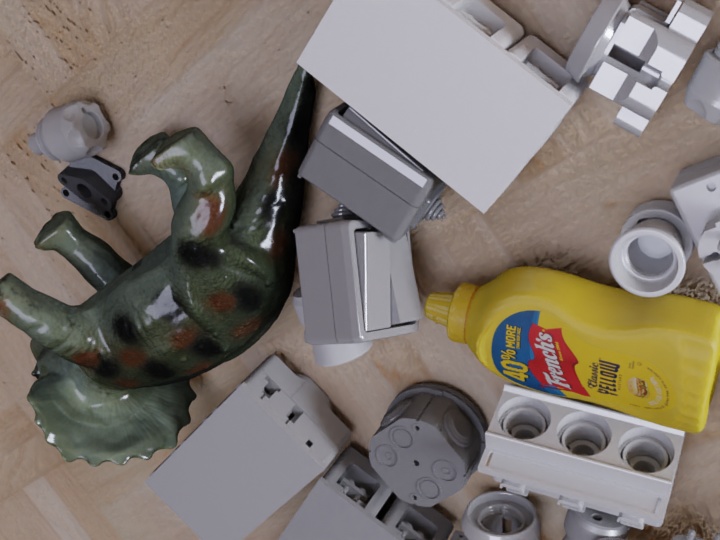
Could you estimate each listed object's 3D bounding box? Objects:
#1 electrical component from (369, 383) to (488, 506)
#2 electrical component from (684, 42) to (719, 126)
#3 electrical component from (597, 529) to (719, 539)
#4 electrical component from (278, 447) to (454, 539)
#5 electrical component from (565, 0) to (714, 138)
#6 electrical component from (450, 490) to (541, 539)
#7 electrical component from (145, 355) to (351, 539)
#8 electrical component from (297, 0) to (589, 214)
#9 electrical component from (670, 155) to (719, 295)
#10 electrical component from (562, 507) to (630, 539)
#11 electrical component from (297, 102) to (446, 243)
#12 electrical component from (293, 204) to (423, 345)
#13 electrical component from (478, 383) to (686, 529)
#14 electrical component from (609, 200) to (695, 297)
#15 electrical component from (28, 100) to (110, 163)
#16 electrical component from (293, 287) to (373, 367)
[{"bbox_3d":[0.050,0.128,0.785,0.080,0.051,0.080,11,117,21],"label":"electrical component"},{"bbox_3d":[0.212,-0.112,0.598,0.043,0.043,0.062,28,121,12],"label":"electrical component"},{"bbox_3d":[0.218,0.202,0.715,0.138,0.052,0.073,9,117,-7],"label":"electrical component"},{"bbox_3d":[-0.017,0.240,0.865,0.105,0.060,0.186,36,124,7],"label":"electrical component"},{"bbox_3d":[0.155,-0.124,0.612,0.057,0.058,0.078,30,122,7],"label":"electrical component"},{"bbox_3d":[0.103,0.200,0.790,0.078,0.058,0.057,9,119,22],"label":"electrical component"},{"bbox_3d":[-0.088,0.147,0.855,0.089,0.062,0.150,45,124,0],"label":"electrical component"},{"bbox_3d":[0.052,-0.122,0.660,0.150,0.062,0.089,39,124,4],"label":"electrical component"},{"bbox_3d":[0.217,-0.018,0.620,0.047,0.076,0.083,-22,102,32],"label":"electrical component"},{"bbox_3d":[0.165,0.189,0.762,0.045,0.045,0.055,19,120,17],"label":"electrical component"},{"bbox_3d":[0.020,-0.068,0.701,0.096,0.062,0.061,35,123,7],"label":"electrical component"},{"bbox_3d":[0.000,0.000,0.726,0.061,0.062,0.096,-6,90,43],"label":"electrical component"},{"bbox_3d":[0.151,0.127,0.727,0.121,0.078,0.063,13,140,20],"label":"electrical component"},{"bbox_3d":[0.179,-0.014,0.653,0.045,0.055,0.045,11,117,21],"label":"electrical component"},{"bbox_3d":[-0.224,-0.102,0.815,0.062,0.043,0.043,-12,108,31],"label":"electrical component"},{"bbox_3d":[-0.020,0.036,0.780,0.045,0.045,0.055,-11,107,30],"label":"electrical component"}]
